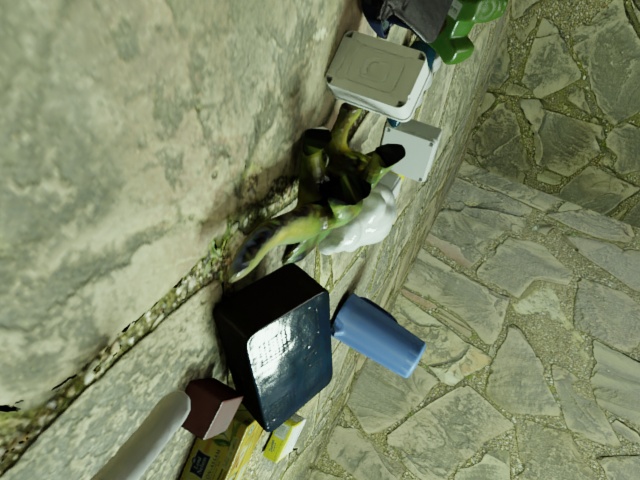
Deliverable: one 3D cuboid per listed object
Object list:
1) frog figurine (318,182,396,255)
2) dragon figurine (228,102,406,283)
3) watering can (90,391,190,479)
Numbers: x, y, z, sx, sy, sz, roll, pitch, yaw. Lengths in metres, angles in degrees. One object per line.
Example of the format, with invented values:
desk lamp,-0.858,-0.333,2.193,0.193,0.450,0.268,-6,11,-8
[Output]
frog figurine,0.066,-0.030,0.890,0.135,0.122,0.163,-53,-173,35
dragon figurine,0.002,-0.036,0.715,0.417,0.123,0.237,-45,164,-33
watering can,-0.223,0.269,0.355,0.350,0.104,0.222,-63,164,-7
